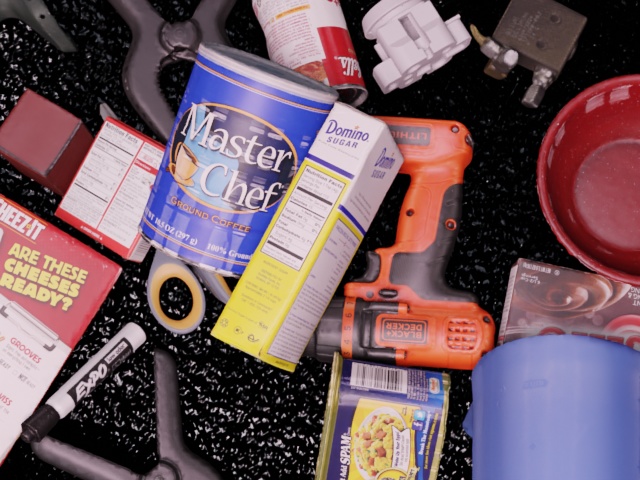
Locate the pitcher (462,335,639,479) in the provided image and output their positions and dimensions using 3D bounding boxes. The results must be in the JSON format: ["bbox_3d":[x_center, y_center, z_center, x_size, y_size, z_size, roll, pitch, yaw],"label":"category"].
[{"bbox_3d":[0.164,0.188,0.670,0.145,0.149,0.242,9,55,0],"label":"pitcher"}]

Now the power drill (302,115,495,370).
[{"bbox_3d":[0.042,0.003,0.802,0.184,0.057,0.187,4,81,5],"label":"power drill"}]

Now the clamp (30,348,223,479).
[{"bbox_3d":[-0.114,0.167,0.785,0.120,0.039,0.171,-44,86,-11],"label":"clamp"}]

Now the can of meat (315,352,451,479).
[{"bbox_3d":[0.044,0.136,0.758,0.084,0.057,0.102,8,115,1],"label":"can of meat"}]

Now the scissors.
[{"bbox_3d":[-0.132,-0.009,0.831,0.202,0.016,0.096,42,84,10],"label":"scissors"}]

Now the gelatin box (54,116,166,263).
[{"bbox_3d":[-0.149,-0.039,0.814,0.073,0.030,0.089,29,91,16],"label":"gelatin box"}]

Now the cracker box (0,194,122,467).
[{"bbox_3d":[-0.270,0.069,0.770,0.164,0.072,0.213,33,80,-16],"label":"cracker box"}]

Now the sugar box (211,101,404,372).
[{"bbox_3d":[-0.005,0.001,0.733,0.048,0.093,0.176,24,84,16],"label":"sugar box"}]

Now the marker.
[{"bbox_3d":[-0.173,0.104,0.778,0.020,0.020,0.121,37,51,9],"label":"marker"}]

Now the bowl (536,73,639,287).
[{"bbox_3d":[0.240,-0.040,0.800,0.162,0.055,0.162,-1,79,3],"label":"bowl"}]

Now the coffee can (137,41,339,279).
[{"bbox_3d":[-0.059,-0.056,0.754,0.103,0.102,0.140,23,103,7],"label":"coffee can"}]

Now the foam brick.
[{"bbox_3d":[-0.206,-0.071,0.816,0.053,0.078,0.051,30,81,6],"label":"foam brick"}]

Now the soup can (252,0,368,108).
[{"bbox_3d":[-0.009,-0.149,0.826,0.068,0.068,0.102,-16,78,-1],"label":"soup can"}]

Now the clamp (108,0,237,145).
[{"bbox_3d":[-0.122,-0.163,0.847,0.164,0.036,0.210,1,81,-5],"label":"clamp"}]

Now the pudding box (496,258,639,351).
[{"bbox_3d":[0.190,0.070,0.789,0.113,0.039,0.090,12,80,4],"label":"pudding box"}]
